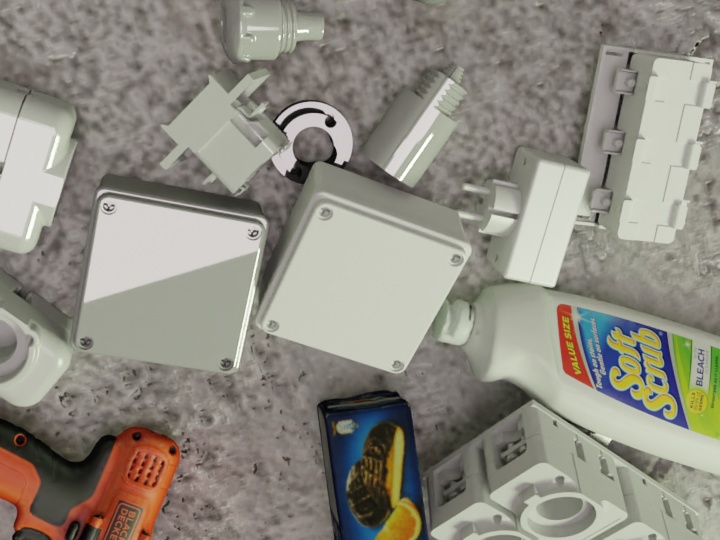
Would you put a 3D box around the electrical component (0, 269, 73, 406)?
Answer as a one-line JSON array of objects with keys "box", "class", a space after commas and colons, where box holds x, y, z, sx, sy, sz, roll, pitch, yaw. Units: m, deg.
[{"box": [-0.233, 0.040, 0.686, 0.095, 0.059, 0.053, 39, 97, -18], "class": "electrical component"}]

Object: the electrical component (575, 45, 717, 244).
[{"box": [0.192, -0.083, 0.719, 0.079, 0.063, 0.121, 5, 106, -11], "class": "electrical component"}]

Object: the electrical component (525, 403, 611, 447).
[{"box": [0.144, 0.123, 0.785, 0.055, 0.048, 0.066, 23, 102, -24], "class": "electrical component"}]

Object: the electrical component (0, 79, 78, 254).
[{"box": [-0.211, -0.062, 0.661, 0.059, 0.053, 0.095, 18, 103, -15], "class": "electrical component"}]

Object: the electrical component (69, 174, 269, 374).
[{"box": [-0.123, 0.003, 0.695, 0.109, 0.056, 0.108, 10, 105, -13], "class": "electrical component"}]

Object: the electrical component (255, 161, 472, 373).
[{"box": [0.000, 0.000, 0.704, 0.109, 0.056, 0.108, 19, 119, -15], "class": "electrical component"}]

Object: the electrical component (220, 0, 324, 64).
[{"box": [-0.054, -0.151, 0.666, 0.062, 0.048, 0.048, -3, 108, -16], "class": "electrical component"}]

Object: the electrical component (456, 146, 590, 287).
[{"box": [0.102, -0.040, 0.725, 0.076, 0.047, 0.083, 11, 105, -13], "class": "electrical component"}]

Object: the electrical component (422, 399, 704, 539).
[{"box": [0.149, 0.181, 0.761, 0.186, 0.060, 0.105, 34, 123, -27], "class": "electrical component"}]

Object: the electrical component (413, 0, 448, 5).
[{"box": [0.035, -0.212, 0.653, 0.054, 0.059, 0.095, -34, 110, 2], "class": "electrical component"}]

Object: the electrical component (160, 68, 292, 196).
[{"box": [-0.081, -0.085, 0.671, 0.081, 0.042, 0.064, -42, 96, 18], "class": "electrical component"}]

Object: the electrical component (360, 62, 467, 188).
[{"box": [0.040, -0.099, 0.698, 0.043, 0.043, 0.081, 32, 99, -17], "class": "electrical component"}]
